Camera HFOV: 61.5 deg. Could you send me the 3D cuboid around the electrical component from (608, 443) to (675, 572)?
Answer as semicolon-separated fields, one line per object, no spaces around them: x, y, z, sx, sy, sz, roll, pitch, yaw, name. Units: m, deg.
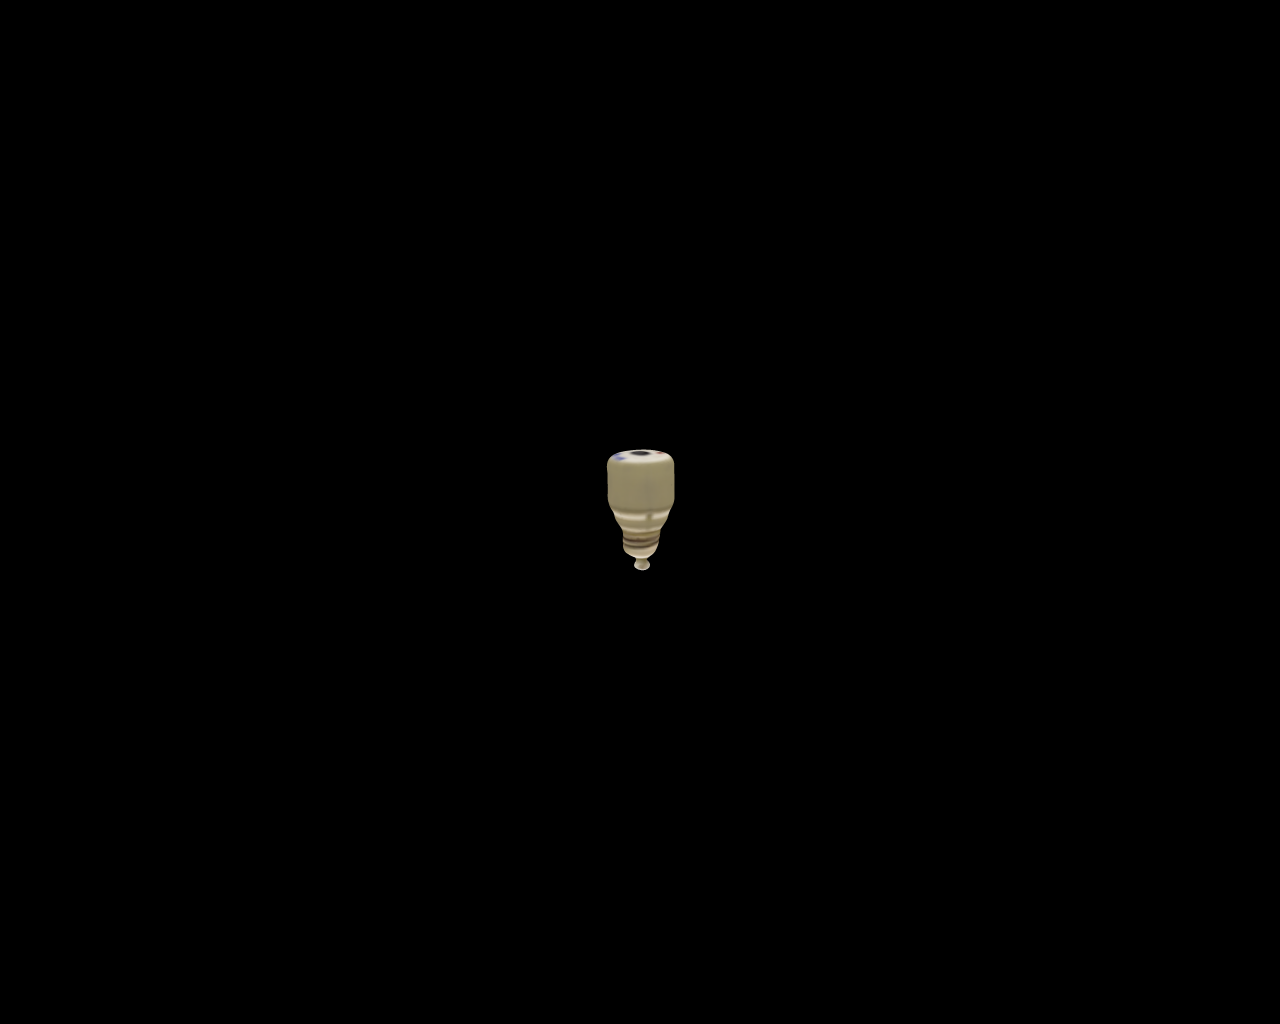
0.001;-0.003;0.650;0.040;0.078;0.040;0;15;0;electrical component
